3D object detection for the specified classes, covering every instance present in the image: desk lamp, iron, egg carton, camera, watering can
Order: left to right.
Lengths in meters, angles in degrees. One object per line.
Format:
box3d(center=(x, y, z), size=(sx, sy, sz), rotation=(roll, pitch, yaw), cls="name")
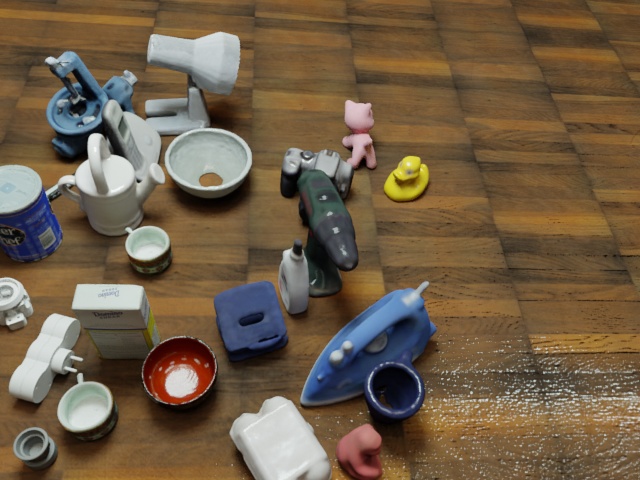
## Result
box3d(center=(-0.367, -0.105, 1.008), size=(0.173, 0.194, 0.100), rotation=(-22, 59, -22), cls="watering can")
box3d(center=(-0.264, -0.323, 1.169), size=(0.203, 0.213, 0.118), rotation=(-6, 55, -12), cls="desk lamp")
box3d(center=(-0.055, 0.305, 0.826), size=(0.107, 0.069, 0.150), rotation=(-27, 62, -25), cls="egg carton")
box3d(center=(-0.013, -0.107, 1.116), size=(0.143, 0.101, 0.137), rotation=(13, 53, 2), cls="camera")
box3d(center=(0.076, 0.161, 0.905), size=(0.259, 0.141, 0.118), rotation=(-32, 64, -27), cls="iron")

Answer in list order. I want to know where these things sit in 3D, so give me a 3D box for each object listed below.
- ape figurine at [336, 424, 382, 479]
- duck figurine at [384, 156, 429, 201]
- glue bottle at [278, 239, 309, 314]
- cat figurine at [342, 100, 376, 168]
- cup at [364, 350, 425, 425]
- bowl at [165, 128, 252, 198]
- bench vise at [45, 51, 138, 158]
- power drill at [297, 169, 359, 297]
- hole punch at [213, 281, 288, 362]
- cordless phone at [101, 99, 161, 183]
box3d(center=(0.065, 0.302, 0.830), size=(0.076, 0.092, 0.078), rotation=(18, 54, 6), cls="ape figurine")
box3d(center=(0.184, -0.136, 1.173), size=(0.105, 0.086, 0.077), rotation=(-29, 62, -25), cls="duck figurine")
box3d(center=(-0.042, 0.051, 0.950), size=(0.037, 0.173, 0.078), rotation=(-15, 57, -17), cls="glue bottle")
box3d(center=(0.087, -0.233, 1.211), size=(0.067, 0.118, 0.127), rotation=(-6, 55, -11), cls="cat figurine")
box3d(center=(0.111, 0.233, 0.885), size=(0.091, 0.095, 0.118), rotation=(21, 54, 8), cls="cup")
box3d(center=(-0.217, -0.139, 1.127), size=(0.167, 0.075, 0.167), rotation=(4, 53, -5), cls="bowl")
box3d(center=(-0.456, -0.293, 1.117), size=(0.121, 0.220, 0.207), rotation=(17, 53, 6), cls="bench vise")
box3d(center=(0.009, 0.003, 0.970), size=(0.076, 0.208, 0.229), rotation=(-9, 55, -14), cls="power drill")
box3d(center=(-0.111, 0.131, 0.933), size=(0.109, 0.091, 0.101), rotation=(-15, 57, -18), cls="hole punch")
box3d(center=(-0.365, -0.208, 1.089), size=(0.094, 0.185, 0.147), rotation=(2, 54, -5), cls="cordless phone")
